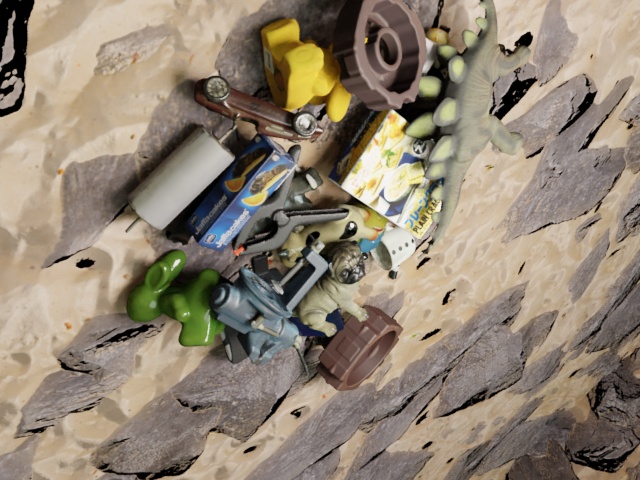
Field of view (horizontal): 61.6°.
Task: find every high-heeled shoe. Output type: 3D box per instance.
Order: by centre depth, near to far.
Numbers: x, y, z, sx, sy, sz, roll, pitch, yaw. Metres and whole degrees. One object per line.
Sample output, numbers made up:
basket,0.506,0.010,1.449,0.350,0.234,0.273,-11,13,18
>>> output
high-heeled shoe,-0.183,0.165,1.103,0.086,0.145,0.248,-30,163,-23

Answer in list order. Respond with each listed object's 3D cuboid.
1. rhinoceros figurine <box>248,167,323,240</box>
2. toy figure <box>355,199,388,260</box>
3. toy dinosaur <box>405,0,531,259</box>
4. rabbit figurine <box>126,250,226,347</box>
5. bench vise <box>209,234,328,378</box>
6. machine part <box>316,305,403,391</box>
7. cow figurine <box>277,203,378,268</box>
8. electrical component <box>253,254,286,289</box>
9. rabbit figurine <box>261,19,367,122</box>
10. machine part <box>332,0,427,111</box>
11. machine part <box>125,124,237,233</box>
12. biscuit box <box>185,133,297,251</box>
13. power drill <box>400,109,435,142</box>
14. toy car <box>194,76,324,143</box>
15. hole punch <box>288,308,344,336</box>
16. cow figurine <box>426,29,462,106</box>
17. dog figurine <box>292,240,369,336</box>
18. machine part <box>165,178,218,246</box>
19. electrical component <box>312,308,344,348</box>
rhinoceros figurine,-0.080,-0.064,0.980,0.190,0.073,0.112,-32,123,-7
toy figure,0.096,-0.039,1.102,0.180,0.089,0.082,-64,171,33
toy dinosaur,0.245,-0.199,0.925,0.198,0.105,0.470,-1,99,-28
rabbit figurine,-0.262,0.105,0.942,0.170,0.121,0.159,3,106,6
bench vise,-0.065,0.103,0.939,0.240,0.129,0.223,-47,120,3
machine part,0.094,0.256,1.280,0.201,0.087,0.201,-53,152,5
cow figurine,-0.002,-0.003,1.035,0.195,0.085,0.127,-32,142,28
electrical component,-0.109,0.088,1.087,0.075,0.048,0.119,-15,131,-24
rabbit figurine,0.009,-0.267,0.848,0.173,0.122,0.162,-28,138,-18
machine part,0.091,-0.285,0.814,0.179,0.056,0.179,-2,92,-45
machine part,-0.220,-0.099,0.853,0.243,0.079,0.079,-45,135,2
biscuit box,-0.131,-0.074,0.875,0.202,0.063,0.059,-49,143,13
power drill,0.201,-0.165,1.086,0.232,0.086,0.207,-14,122,-25
toy car,-0.093,-0.190,0.814,0.202,0.089,0.053,20,85,-16
hole punch,-0.014,0.158,1.174,0.116,0.092,0.142,-27,137,-8
cow figurine,0.227,-0.299,0.986,0.167,0.068,0.098,42,84,-31
dog figurine,0.006,0.083,1.027,0.172,0.121,0.190,-24,142,-5
machine part,-0.209,-0.049,0.924,0.139,0.039,0.084,-48,144,5
electrical component,0.018,0.211,1.267,0.078,0.045,0.102,-43,146,-40
